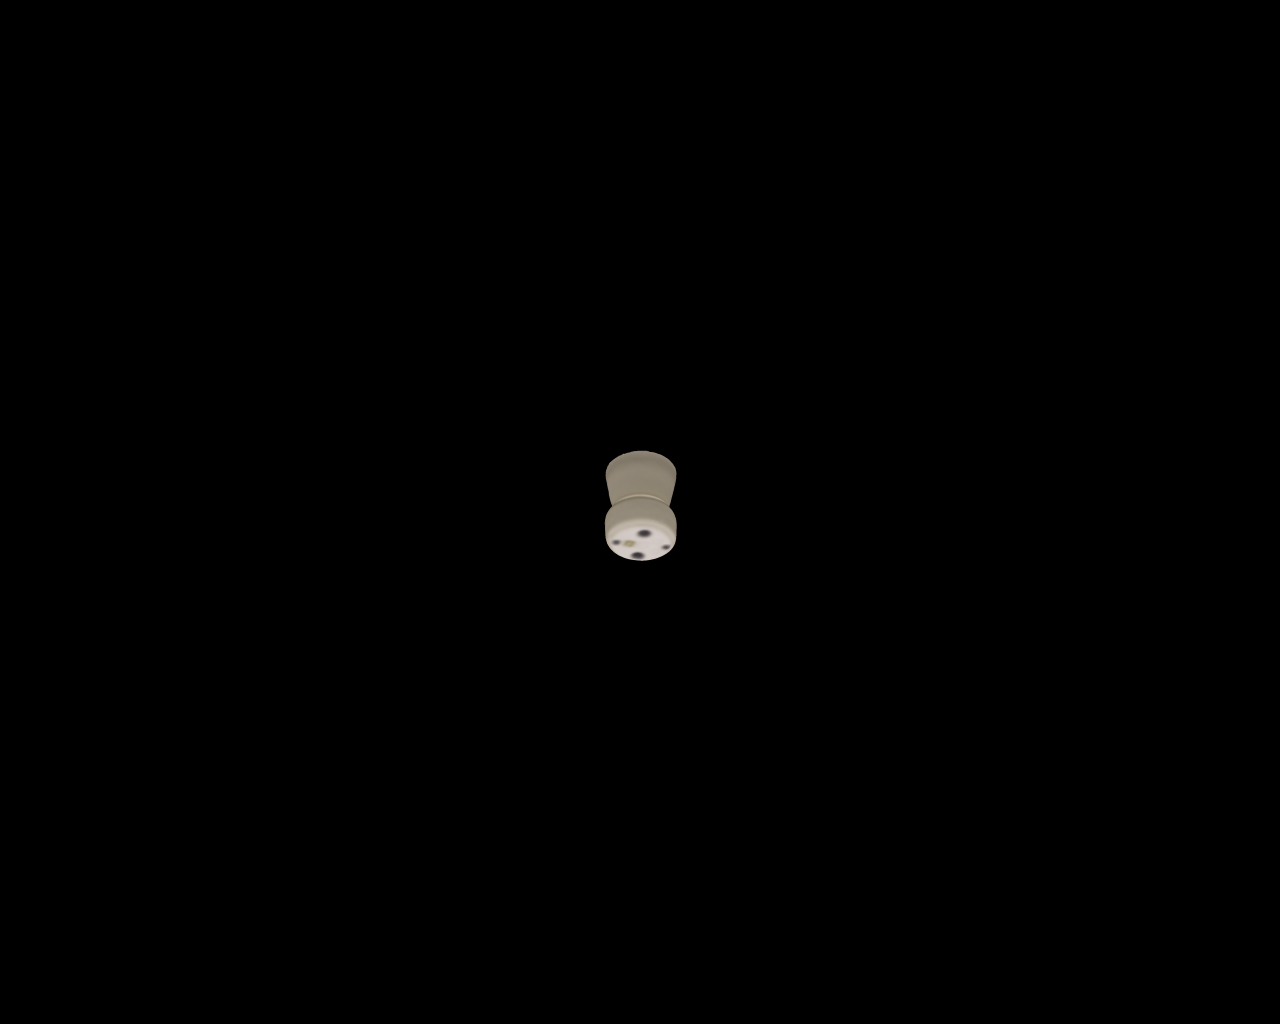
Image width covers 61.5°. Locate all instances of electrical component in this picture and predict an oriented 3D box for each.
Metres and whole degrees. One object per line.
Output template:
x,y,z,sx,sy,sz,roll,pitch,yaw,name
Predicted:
0.001,-0.003,0.650,0.045,0.055,0.044,0,-36,0,electrical component
